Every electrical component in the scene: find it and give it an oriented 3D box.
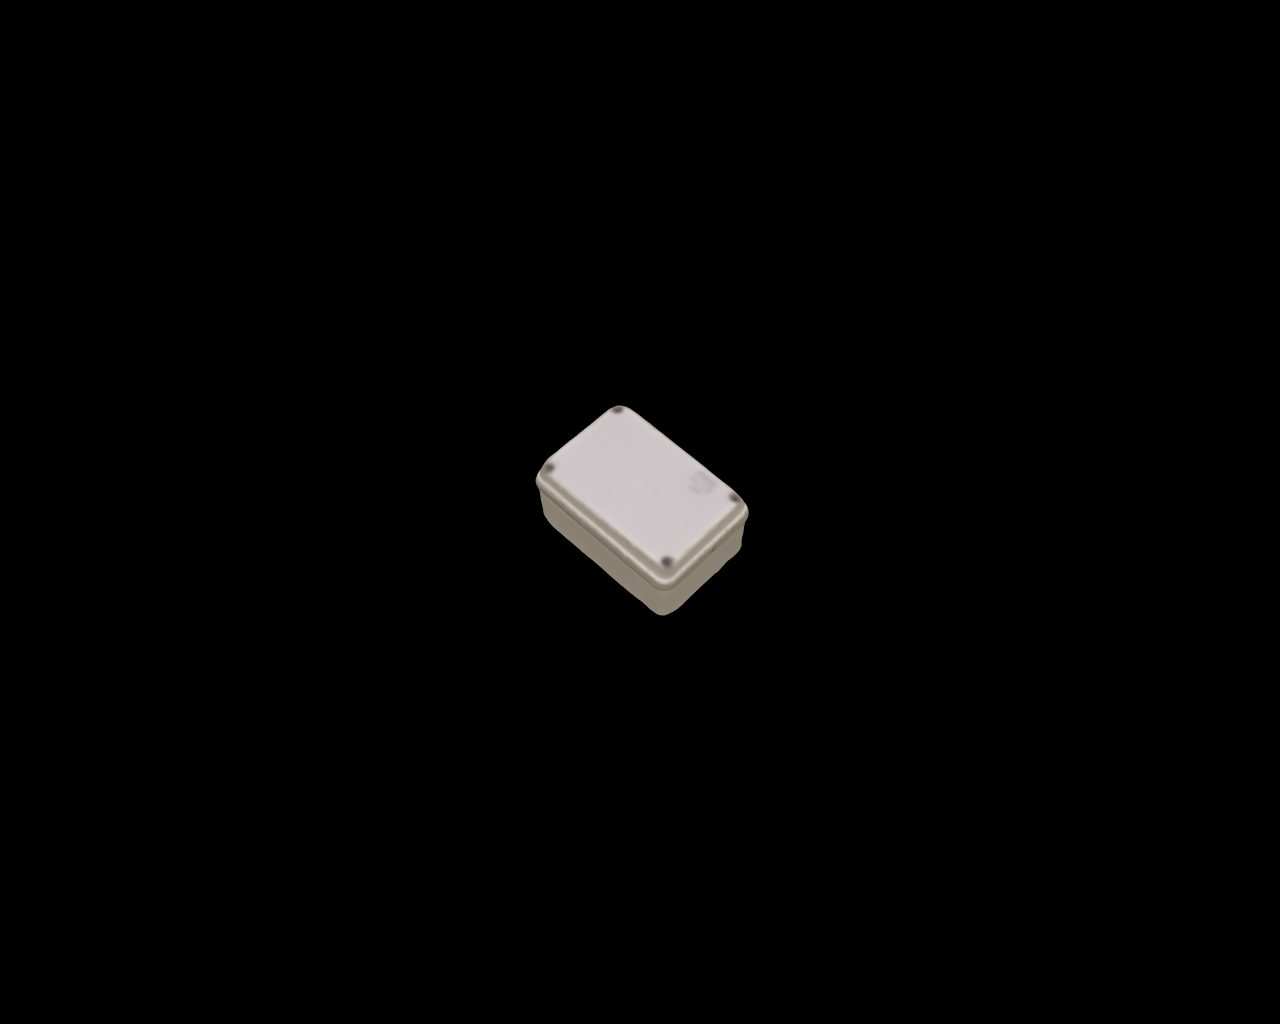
[{"bbox_3d":[0.001,-0.003,0.650,0.113,0.078,0.057,39,-24,22],"label":"electrical component"}]
